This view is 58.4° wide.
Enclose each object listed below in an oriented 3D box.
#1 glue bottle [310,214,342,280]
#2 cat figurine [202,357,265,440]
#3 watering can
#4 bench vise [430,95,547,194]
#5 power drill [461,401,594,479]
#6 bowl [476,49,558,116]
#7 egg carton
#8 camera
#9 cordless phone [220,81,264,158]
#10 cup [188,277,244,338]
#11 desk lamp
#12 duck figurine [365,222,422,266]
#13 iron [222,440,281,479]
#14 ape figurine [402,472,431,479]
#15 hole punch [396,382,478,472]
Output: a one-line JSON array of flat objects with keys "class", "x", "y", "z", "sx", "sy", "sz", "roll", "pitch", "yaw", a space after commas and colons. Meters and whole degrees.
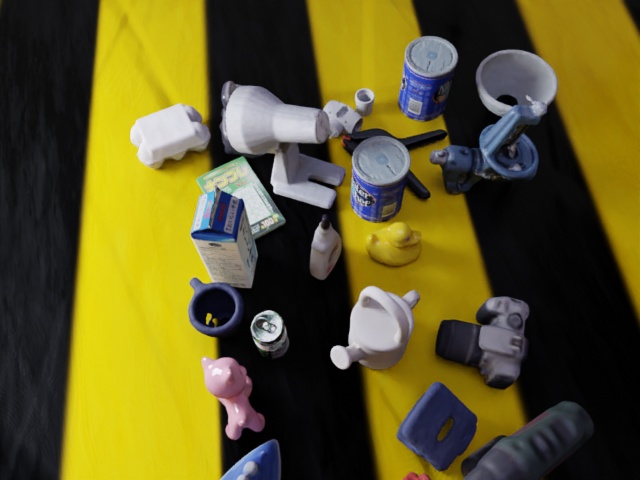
[{"class": "glue bottle", "x": 0.009, "y": 0.004, "z": 0.987, "sx": 0.037, "sy": 0.173, "sz": 0.078, "roll": 22, "pitch": 66, "yaw": 12}, {"class": "cat figurine", "x": -0.139, "y": 0.241, "z": 0.901, "sx": 0.067, "sy": 0.118, "sz": 0.127, "roll": -22, "pitch": 65, "yaw": -10}, {"class": "watering can", "x": 0.094, "y": 0.139, "z": 0.906, "sx": 0.100, "sy": 0.194, "sz": 0.173, "roll": 24, "pitch": 66, "yaw": 13}, {"class": "bench vise", "x": 0.316, "y": -0.161, "z": 1.040, "sx": 0.207, "sy": 0.220, "sz": 0.121, "roll": -20, "pitch": 64, "yaw": -9}, {"class": "power drill", "x": 0.269, "y": 0.316, "z": 0.807, "sx": 0.230, "sy": 0.208, "sz": 0.075, "roll": -30, "pitch": 66, "yaw": -13}, {"class": "bowl", "x": 0.401, "y": -0.311, "z": 1.195, "sx": 0.167, "sy": 0.075, "sz": 0.167, "roll": 0, "pitch": 63, "yaw": 1}, {"class": "egg carton", "x": -0.302, "y": -0.210, "z": 1.158, "sx": 0.150, "sy": 0.069, "sz": 0.107, "roll": -25, "pitch": 66, "yaw": -11}, {"class": "camera", "x": 0.267, "y": 0.157, "z": 0.947, "sx": 0.136, "sy": 0.101, "sz": 0.143, "roll": 12, "pitch": 64, "yaw": 7}, {"class": "cordless phone", "x": -0.152, "y": -0.262, "z": 1.117, "sx": 0.094, "sy": 0.185, "sz": 0.147, "roll": -2, "pitch": 63, "yaw": 0}, {"class": "cup", "x": -0.178, "y": 0.121, "z": 0.975, "sx": 0.092, "sy": 0.095, "sz": 0.117, "roll": -38, "pitch": 69, "yaw": -17}, {"class": "desk lamp", "x": -0.058, "y": -0.178, "z": 1.057, "sx": 0.203, "sy": 0.213, "sz": 0.118, "roll": 17, "pitch": 65, "yaw": 9}, {"class": "duck figurine", "x": 0.135, "y": -0.002, "z": 1.037, "sx": 0.104, "sy": 0.086, "sz": 0.077, "roll": 4, "pitch": 63, "yaw": 3}, {"class": "iron", "x": -0.129, "y": 0.396, "z": 0.810, "sx": 0.118, "sy": 0.141, "sz": 0.258, "roll": 22, "pitch": 66, "yaw": 12}, {"class": "ape figurine", "x": 0.135, "y": 0.380, "z": 0.841, "sx": 0.078, "sy": 0.092, "sz": 0.076, "roll": -8, "pitch": 63, "yaw": -3}, {"class": "hole punch", "x": 0.186, "y": 0.289, "z": 0.887, "sx": 0.101, "sy": 0.091, "sz": 0.109, "roll": 34, "pitch": 69, "yaw": 17}]
